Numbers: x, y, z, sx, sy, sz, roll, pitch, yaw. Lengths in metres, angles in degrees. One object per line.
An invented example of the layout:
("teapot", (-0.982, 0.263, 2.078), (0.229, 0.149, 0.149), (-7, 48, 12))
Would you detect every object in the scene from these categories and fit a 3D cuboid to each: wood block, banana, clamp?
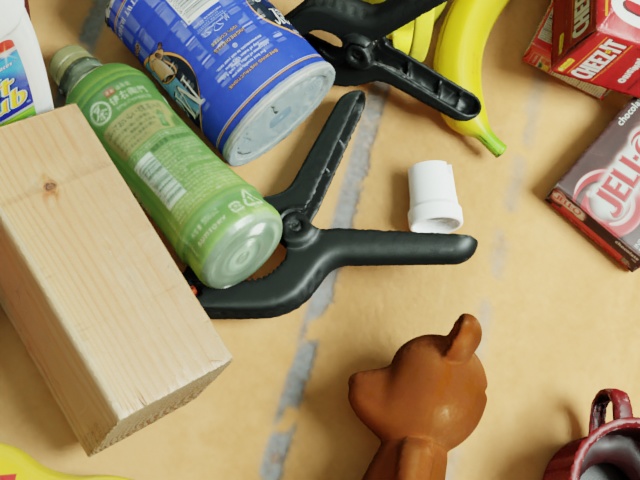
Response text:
("wood block", (-0.158, 0.025, 0.711), (0.090, 0.090, 0.206), (-25, 77, -34))
("banana", (0.128, -0.161, 0.844), (0.069, 0.037, 0.197), (19, 72, -14))
("clamp", (0.038, -0.153, 0.783), (0.172, 0.120, 0.039), (15, 44, 20))
("clamp", (-0.005, 0.001, 0.760), (0.210, 0.036, 0.165), (-37, 62, -9))

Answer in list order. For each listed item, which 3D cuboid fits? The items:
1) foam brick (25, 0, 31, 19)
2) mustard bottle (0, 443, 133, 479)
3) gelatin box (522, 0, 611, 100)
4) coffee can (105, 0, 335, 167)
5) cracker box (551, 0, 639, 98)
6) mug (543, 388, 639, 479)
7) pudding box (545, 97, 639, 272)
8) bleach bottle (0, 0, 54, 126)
("foam brick", (-0.244, -0.177, 0.794), (0.053, 0.051, 0.078), (-7, 75, -10))
("mustard bottle", (-0.205, 0.182, 0.687), (0.191, 0.058, 0.096), (16, 76, -1))
("gelatin box", (0.214, -0.167, 0.857), (0.073, 0.030, 0.089), (27, 69, 2))
("coffee can", (-0.072, -0.139, 0.776), (0.102, 0.103, 0.140), (-39, 81, -16))
("cracker box", (0.290, -0.184, 0.822), (0.213, 0.072, 0.164), (15, 66, -16))
("mug", (0.200, 0.160, 0.730), (0.093, 0.081, 0.117), (-1, 74, -8))
("pudding box", (0.243, -0.045, 0.819), (0.090, 0.039, 0.113), (41, 73, 7))
("bleach bottle", (-0.227, -0.110, 0.670), (0.102, 0.251, 0.068), (-21, 77, -13))
